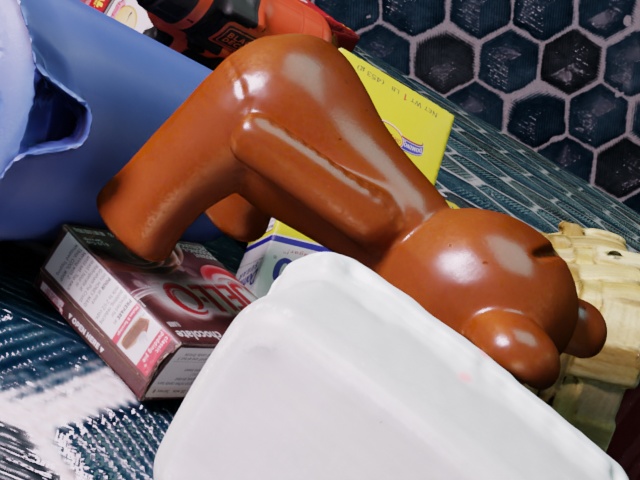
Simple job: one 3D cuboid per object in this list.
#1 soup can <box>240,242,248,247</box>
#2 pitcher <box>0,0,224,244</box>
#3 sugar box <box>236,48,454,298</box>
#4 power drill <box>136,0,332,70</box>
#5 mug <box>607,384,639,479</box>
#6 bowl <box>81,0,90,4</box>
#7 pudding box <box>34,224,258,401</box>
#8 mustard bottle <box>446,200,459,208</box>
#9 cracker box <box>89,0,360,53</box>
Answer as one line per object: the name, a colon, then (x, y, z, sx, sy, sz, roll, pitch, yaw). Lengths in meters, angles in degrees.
soup can: (-0.011, -0.035, 0.758, 0.068, 0.102, 0.068, 31, 15, -10)
pitcher: (-0.136, -0.061, 0.563, 0.149, 0.145, 0.242, 60, 20, 17)
sugar box: (0.015, -0.018, 0.643, 0.093, 0.176, 0.048, 27, -27, -20)
power drill: (-0.114, -0.122, 0.685, 0.184, 0.188, 0.057, 21, 56, -39)
mug: (0.217, 0.121, 0.759, 0.117, 0.081, 0.093, 24, 17, -31)
bowl: (-0.252, -0.205, 0.917, 0.162, 0.055, 0.162, 30, 14, -9)
pudding box: (-0.071, 0.036, 0.524, 0.090, 0.039, 0.113, 40, 16, 27)
mustard bottle: (0.126, 0.022, 0.945, 0.096, 0.058, 0.192, 22, 17, -21)
cracker box: (-0.093, -0.141, 0.818, 0.214, 0.164, 0.072, 41, 19, 32)
